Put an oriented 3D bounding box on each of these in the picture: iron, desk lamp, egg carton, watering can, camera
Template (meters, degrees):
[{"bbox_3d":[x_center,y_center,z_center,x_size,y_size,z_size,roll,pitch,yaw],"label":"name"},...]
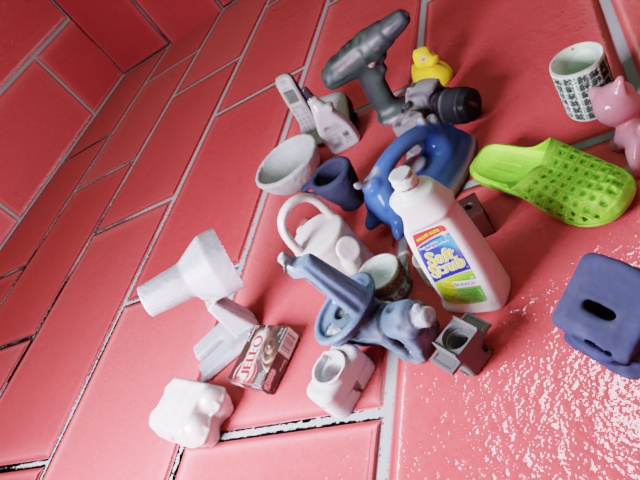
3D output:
[{"bbox_3d":[0.164,-0.130,0.980,0.258,0.142,0.118,-51,35,-13],"label":"iron"},{"bbox_3d":[-0.200,0.109,1.014,0.203,0.214,0.117,-42,34,-1],"label":"desk lamp"},{"bbox_3d":[-0.218,0.290,0.961,0.149,0.070,0.107,-5,48,42],"label":"egg carton"},{"bbox_3d":[0.010,0.002,0.941,0.172,0.195,0.101,-4,49,43],"label":"watering can"},{"bbox_3d":[0.224,-0.249,1.090,0.136,0.101,0.143,10,59,50],"label":"camera"}]

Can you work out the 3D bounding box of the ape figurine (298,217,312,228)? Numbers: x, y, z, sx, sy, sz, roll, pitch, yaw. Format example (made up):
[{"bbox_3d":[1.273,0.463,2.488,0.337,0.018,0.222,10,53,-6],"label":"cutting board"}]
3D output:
[{"bbox_3d":[-0.006,-0.009,1.060,0.076,0.092,0.078,-12,44,37],"label":"ape figurine"}]

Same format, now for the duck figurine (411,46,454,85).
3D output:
[{"bbox_3d":[0.230,-0.380,1.243,0.077,0.086,0.104,-48,34,-9],"label":"duck figurine"}]

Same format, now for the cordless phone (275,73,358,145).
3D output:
[{"bbox_3d":[-0.012,-0.315,1.324,0.147,0.186,0.094,-13,44,36],"label":"cordless phone"}]

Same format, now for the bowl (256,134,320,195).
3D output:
[{"bbox_3d":[-0.060,-0.157,1.296,0.167,0.075,0.167,-26,37,22],"label":"bowl"}]

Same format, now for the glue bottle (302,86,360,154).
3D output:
[{"bbox_3d":[0.014,-0.269,1.257,0.078,0.174,0.037,-26,37,23],"label":"glue bottle"}]

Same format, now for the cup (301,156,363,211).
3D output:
[{"bbox_3d":[0.031,-0.096,1.118,0.117,0.095,0.091,-25,37,24],"label":"cup"}]

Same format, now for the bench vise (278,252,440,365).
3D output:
[{"bbox_3d":[0.054,0.077,0.789,0.206,0.220,0.121,-18,40,31],"label":"bench vise"}]

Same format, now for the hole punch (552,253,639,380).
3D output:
[{"bbox_3d":[0.321,0.082,0.632,0.101,0.091,0.108,-46,34,-6],"label":"hole punch"}]

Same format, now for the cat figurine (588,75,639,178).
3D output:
[{"bbox_3d":[0.421,-0.168,0.786,0.067,0.118,0.127,-27,37,21],"label":"cat figurine"}]

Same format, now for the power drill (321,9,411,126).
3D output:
[{"bbox_3d":[0.127,-0.350,1.202,0.229,0.209,0.075,-18,41,31],"label":"power drill"}]
